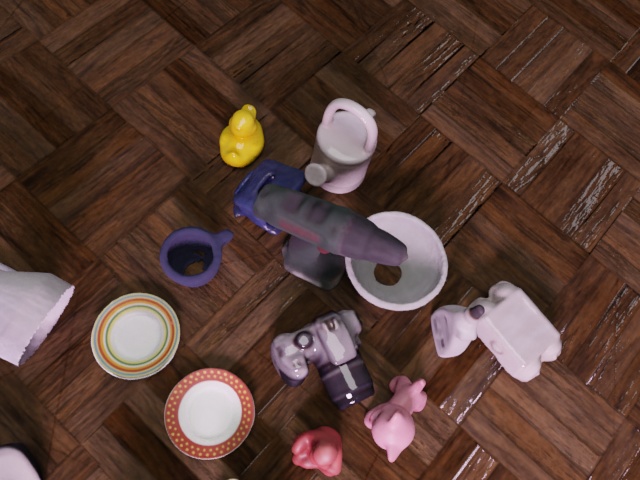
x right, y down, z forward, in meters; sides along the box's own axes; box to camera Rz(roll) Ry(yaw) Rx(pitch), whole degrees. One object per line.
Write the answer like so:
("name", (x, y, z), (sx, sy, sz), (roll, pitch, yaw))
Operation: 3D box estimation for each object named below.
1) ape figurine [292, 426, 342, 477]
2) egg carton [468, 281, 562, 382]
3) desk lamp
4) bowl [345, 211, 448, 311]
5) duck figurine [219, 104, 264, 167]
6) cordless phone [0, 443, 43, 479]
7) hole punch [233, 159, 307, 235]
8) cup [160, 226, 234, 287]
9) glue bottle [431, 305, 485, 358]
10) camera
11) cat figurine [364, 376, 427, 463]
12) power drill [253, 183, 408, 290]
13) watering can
("ape figurine", (0.002, 0.301, 0.814), (0.076, 0.092, 0.077), (-36, 77, -18))
("egg carton", (0.311, 0.146, 0.924), (0.107, 0.069, 0.150), (-35, 77, -18))
("desk lamp", (-0.430, 0.085, 0.775), (0.203, 0.213, 0.118), (26, 68, 3))
("bowl", (0.117, 0.042, 0.936), (0.167, 0.074, 0.167), (2, 69, -6))
("duck figurine", (-0.134, -0.184, 0.983), (0.077, 0.086, 0.104), (18, 68, 0))
("cordless phone", (-0.441, 0.310, 0.704), (0.148, 0.185, 0.094), (-25, 74, -15))
("hole punch", (-0.084, -0.078, 0.947), (0.101, 0.091, 0.109), (32, 69, 6))
("cup", (-0.186, 0.029, 0.891), (0.118, 0.095, 0.091), (-33, 77, -17))
("glue bottle", (0.212, 0.126, 0.863), (0.037, 0.173, 0.078), (-3, 70, -8))
("camera", (0.014, 0.186, 0.854), (0.143, 0.101, 0.136), (-22, 73, -14))
("cat figurine", (0.115, 0.254, 0.832), (0.067, 0.117, 0.128), (37, 69, 7))
("power drill", (0.008, 0.003, 0.865), (0.229, 0.208, 0.076), (26, 68, 3))
("watering can", (0.040, -0.154, 0.936), (0.101, 0.194, 0.173), (15, 68, -1))
